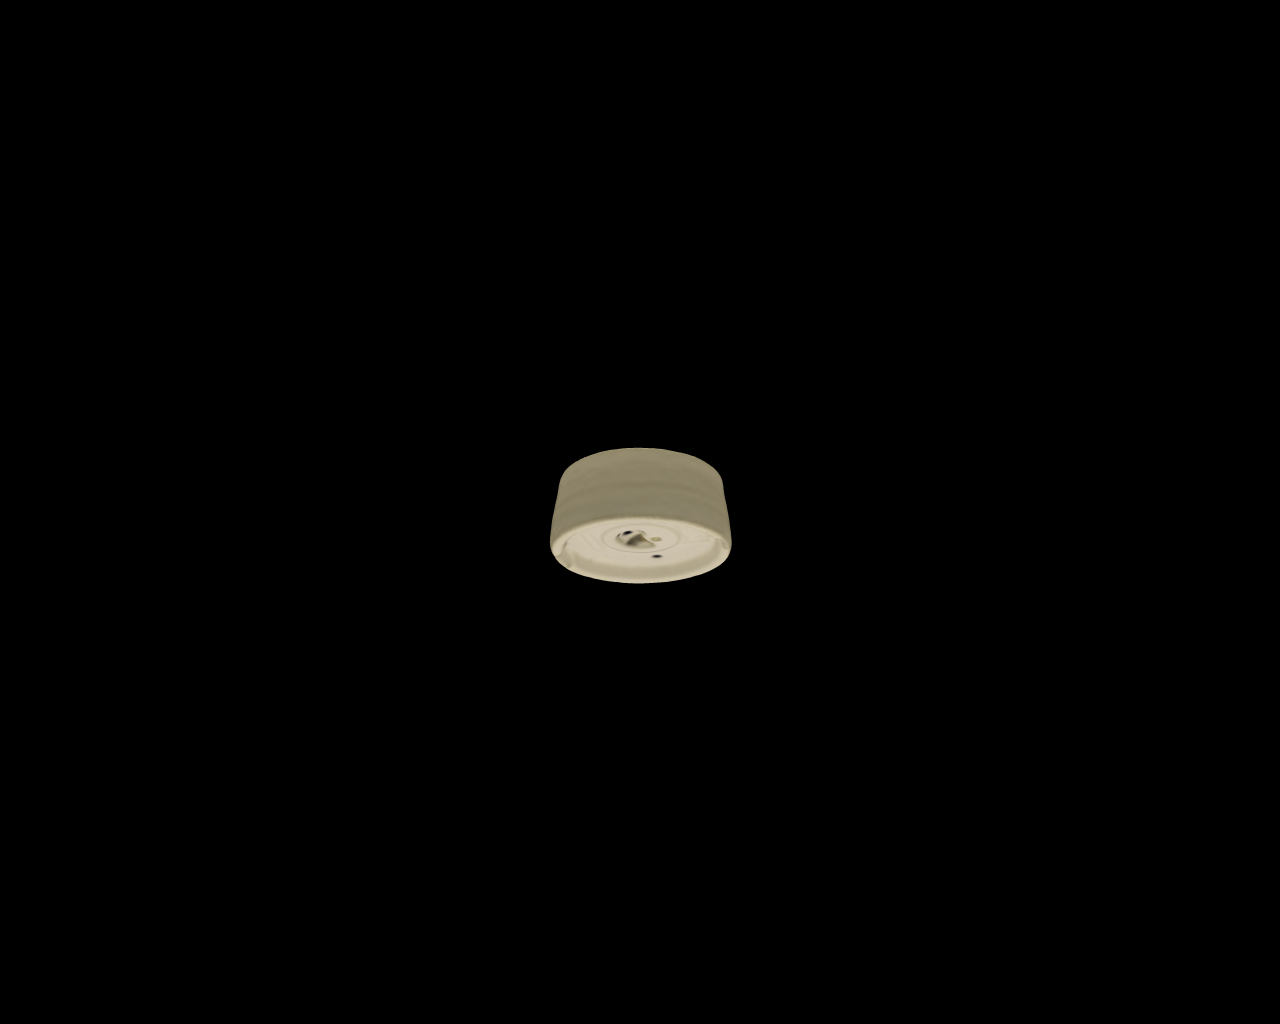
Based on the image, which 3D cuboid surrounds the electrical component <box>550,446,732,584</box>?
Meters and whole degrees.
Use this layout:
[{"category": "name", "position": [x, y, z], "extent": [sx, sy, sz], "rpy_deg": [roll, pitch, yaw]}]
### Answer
[{"category": "electrical component", "position": [0.001, -0.003, 0.650], "extent": [0.108, 0.060, 0.108], "rpy_deg": [0, -23, 0]}]
